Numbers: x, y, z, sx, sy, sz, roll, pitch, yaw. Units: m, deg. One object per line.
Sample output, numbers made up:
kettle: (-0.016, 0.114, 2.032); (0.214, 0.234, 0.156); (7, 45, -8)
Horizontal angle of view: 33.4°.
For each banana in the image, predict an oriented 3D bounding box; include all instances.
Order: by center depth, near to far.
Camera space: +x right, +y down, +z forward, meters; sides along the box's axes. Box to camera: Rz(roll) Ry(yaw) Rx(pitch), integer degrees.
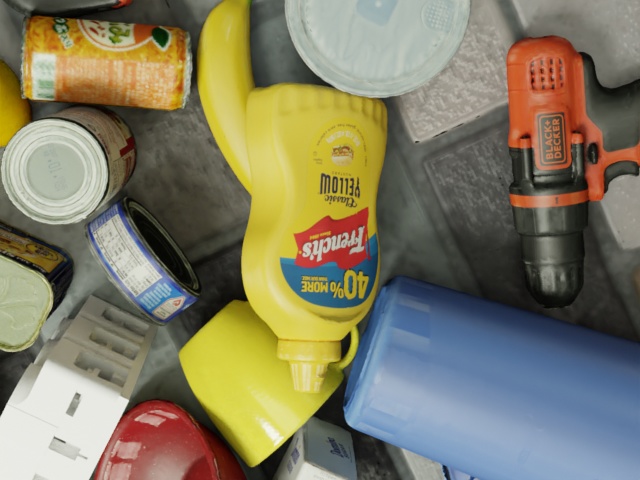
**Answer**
banana: (-0.038, -0.077, 0.717); (0.069, 0.037, 0.198); (-18, 101, 2)

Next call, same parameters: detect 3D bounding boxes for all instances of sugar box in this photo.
sugar box: (-0.029, 0.219, 0.748); (0.048, 0.093, 0.176); (26, 100, -6)

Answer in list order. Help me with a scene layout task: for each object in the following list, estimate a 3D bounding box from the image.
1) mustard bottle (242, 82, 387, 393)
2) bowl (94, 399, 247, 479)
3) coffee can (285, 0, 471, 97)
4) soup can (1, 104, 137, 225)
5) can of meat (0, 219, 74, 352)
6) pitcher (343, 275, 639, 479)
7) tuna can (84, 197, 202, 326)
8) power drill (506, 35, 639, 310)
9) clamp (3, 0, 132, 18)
mustard bottle: (-0.004, 0.001, 0.680); (0.096, 0.058, 0.191); (4, 87, -40)
bowl: (-0.094, 0.191, 0.734); (0.055, 0.162, 0.162); (9, 104, -42)
coffee can: (0.031, -0.143, 0.652); (0.103, 0.140, 0.103); (0, 101, -1)
soup can: (-0.159, -0.051, 0.689); (0.068, 0.102, 0.068); (0, 102, -1)
can of meat: (-0.221, 0.022, 0.712); (0.102, 0.084, 0.057); (26, 100, -6)
pitcher: (0.140, 0.121, 0.715); (0.243, 0.145, 0.149); (19, 62, 0)
tuna can: (-0.116, 0.013, 0.710); (0.034, 0.086, 0.086); (-37, 99, 4)
power drill: (0.220, -0.050, 0.713); (0.187, 0.057, 0.184); (-6, 101, 1)
clamp: (-0.207, -0.186, 0.694); (0.171, 0.039, 0.120); (33, 100, -3)
